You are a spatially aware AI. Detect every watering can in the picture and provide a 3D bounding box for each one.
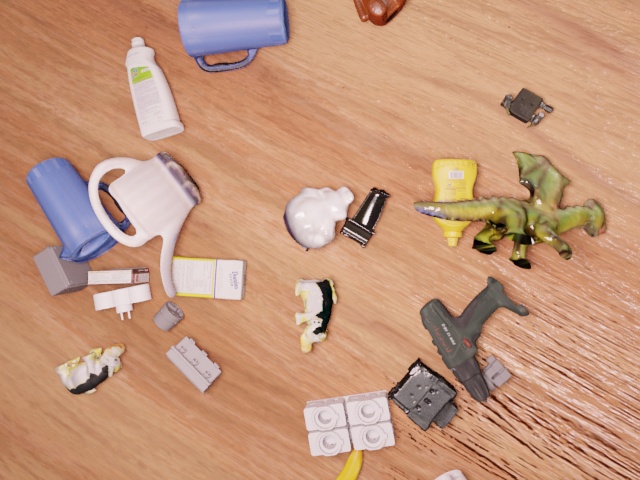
[{"bbox_3d":[-0.372,-0.059,1.193,0.226,0.103,0.347,-38,91,-14],"label":"watering can"}]

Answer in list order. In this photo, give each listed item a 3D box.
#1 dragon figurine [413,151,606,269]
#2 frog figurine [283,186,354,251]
[{"bbox_3d":[0.426,-0.084,1.108,0.410,0.120,0.247,24,66,2],"label":"dragon figurine"},{"bbox_3d":[0.004,-0.058,1.155,0.158,0.121,0.140,-27,65,17],"label":"frog figurine"}]
